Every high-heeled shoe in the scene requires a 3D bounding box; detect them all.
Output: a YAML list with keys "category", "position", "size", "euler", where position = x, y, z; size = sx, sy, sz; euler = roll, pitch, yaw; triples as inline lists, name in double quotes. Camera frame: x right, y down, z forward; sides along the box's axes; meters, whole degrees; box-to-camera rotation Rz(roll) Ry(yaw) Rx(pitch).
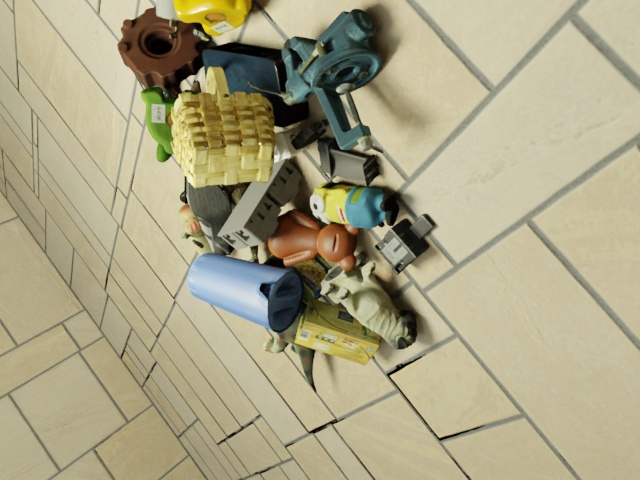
- category: "high-heeled shoe"
  position: [-0.248, -0.069, 1.217]
  size: [0.145, 0.086, 0.248]
  euler: [-136, 28, -63]

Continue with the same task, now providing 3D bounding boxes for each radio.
- category: "radio"
  position: [-0.131, -0.308, 1.056]
  size: [0.230, 0.073, 0.130]
  euler: [21, 130, 35]

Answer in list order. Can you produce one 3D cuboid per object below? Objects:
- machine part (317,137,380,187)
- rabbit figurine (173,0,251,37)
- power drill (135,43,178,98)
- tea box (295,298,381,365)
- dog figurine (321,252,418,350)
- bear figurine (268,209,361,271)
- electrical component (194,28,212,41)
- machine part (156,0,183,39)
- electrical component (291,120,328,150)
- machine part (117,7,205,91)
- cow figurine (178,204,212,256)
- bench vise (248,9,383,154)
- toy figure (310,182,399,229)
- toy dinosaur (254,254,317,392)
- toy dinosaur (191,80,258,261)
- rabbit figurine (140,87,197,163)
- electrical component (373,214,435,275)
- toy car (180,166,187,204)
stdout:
- category: "machine part"
  position: [0.048, -0.145, 1.002]
  size: [0.139, 0.039, 0.084]
  euler: [25, 127, 37]
- category: "rabbit figurine"
  position: [-0.179, -0.474, 0.950]
  size: [0.162, 0.122, 0.173]
  euler: [-11, 79, 39]
- category: "power drill"
  position: [-0.356, -0.365, 1.254]
  size: [0.232, 0.086, 0.207]
  euler: [54, 157, 9]
- category: "tea box"
  position: [0.041, 0.201, 1.171]
  size: [0.170, 0.068, 0.098]
  euler: [19, 138, -6]
- category: "dog figurine"
  position: [0.103, 0.136, 1.107]
  size: [0.190, 0.121, 0.172]
  euler: [51, 179, -20]
- category: "bear figurine"
  position: [-0.004, -0.003, 1.120]
  size: [0.196, 0.132, 0.120]
  euler: [4, 93, 16]
- category: "electrical component"
  position: [-0.221, -0.447, 1.075]
  size: [0.102, 0.045, 0.078]
  euler: [-19, 103, 52]
- category: "machine part"
  position: [-0.277, -0.517, 1.038]
  size: [0.079, 0.079, 0.243]
  euler: [29, 124, 32]
- category: "electrical component"
  position: [-0.024, -0.195, 1.022]
  size: [0.021, 0.063, 0.094]
  euler: [57, 144, -1]
- category: "machine part"
  position: [-0.331, -0.403, 1.126]
  size: [0.179, 0.179, 0.056]
  euler: [50, 166, 9]
- category: "cow figurine"
  position: [-0.308, -0.015, 1.386]
  size: [0.127, 0.085, 0.194]
  euler: [59, 172, 48]
- category: "bench vise"
  position: [0.020, -0.242, 0.878]
  size: [0.224, 0.129, 0.240]
  euler: [-29, 75, 34]
- category: "toy figure"
  position: [0.064, -0.065, 1.008]
  size: [0.180, 0.089, 0.082]
  euler: [6, 107, 36]
- category: "toy dinosaur"
  position: [-0.078, 0.192, 1.329]
  size: [0.404, 0.131, 0.192]
  euler: [51, 144, -2]
- category: "toy dinosaur"
  position: [-0.214, -0.136, 1.255]
  size: [0.199, 0.105, 0.470]
  euler: [4, 118, 53]
- category: "rabbit figurine"
  position: [-0.310, -0.250, 1.156]
  size: [0.170, 0.121, 0.158]
  euler: [-134, 37, -68]
- category: "electrical component"
  position: [0.159, 0.003, 0.978]
  size: [0.075, 0.048, 0.119]
  euler: [51, 144, 6]
- category: "toy car"
  position: [-0.326, -0.143, 1.405]
  size: [0.074, 0.056, 0.201]
  euler: [43, 140, 27]
